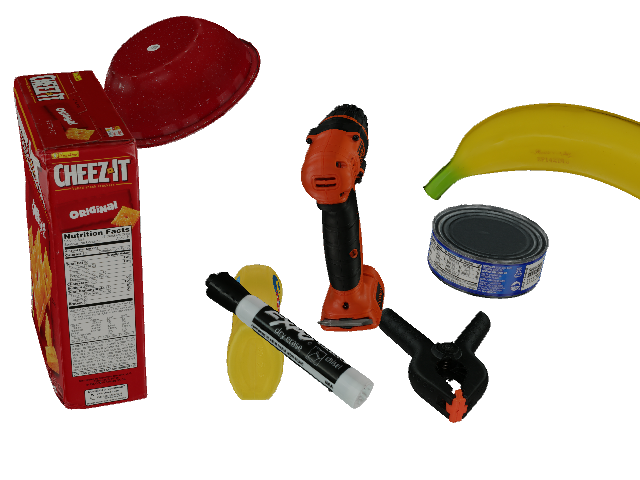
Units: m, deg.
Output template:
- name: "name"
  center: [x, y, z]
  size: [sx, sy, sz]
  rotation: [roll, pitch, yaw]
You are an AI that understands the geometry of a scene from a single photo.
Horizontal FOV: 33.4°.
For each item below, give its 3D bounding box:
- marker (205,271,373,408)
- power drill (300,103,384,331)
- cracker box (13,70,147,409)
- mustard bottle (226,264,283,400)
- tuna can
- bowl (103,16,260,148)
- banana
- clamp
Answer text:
- name: "marker"
  center: [-0.021, 0.055, 0.623]
  size: [0.121, 0.020, 0.020]
  rotation: [35, 15, 23]
- name: "power drill"
  center: [0.023, -0.023, 1.001]
  size: [0.057, 0.187, 0.184]
  rotation: [-4, 22, 12]
- name: "cracker box"
  center: [-0.187, -0.003, 0.820]
  size: [0.072, 0.214, 0.164]
  rotation: [-8, 28, -20]
- name: "mustard bottle"
  center: [-0.069, 0.081, 1.152]
  size: [0.058, 0.096, 0.191]
  rotation: [-1, 28, -2]
- name: "tuna can"
  center: [0.123, 0.008, 0.789]
  size: [0.086, 0.034, 0.086]
  rotation: [5, 29, -3]
- name: "bowl"
  center: [-0.140, -0.157, 0.981]
  size: [0.162, 0.162, 0.055]
  rotation: [0, -44, 31]
- name: "banana"
  center: [0.160, -0.033, 0.582]
  size: [0.198, 0.070, 0.037]
  rotation: [16, 18, 13]
- name: "clamp"
  center: [0.135, 0.119, 1.085]
  size: [0.120, 0.039, 0.171]
  rotation: [-7, 34, -9]
